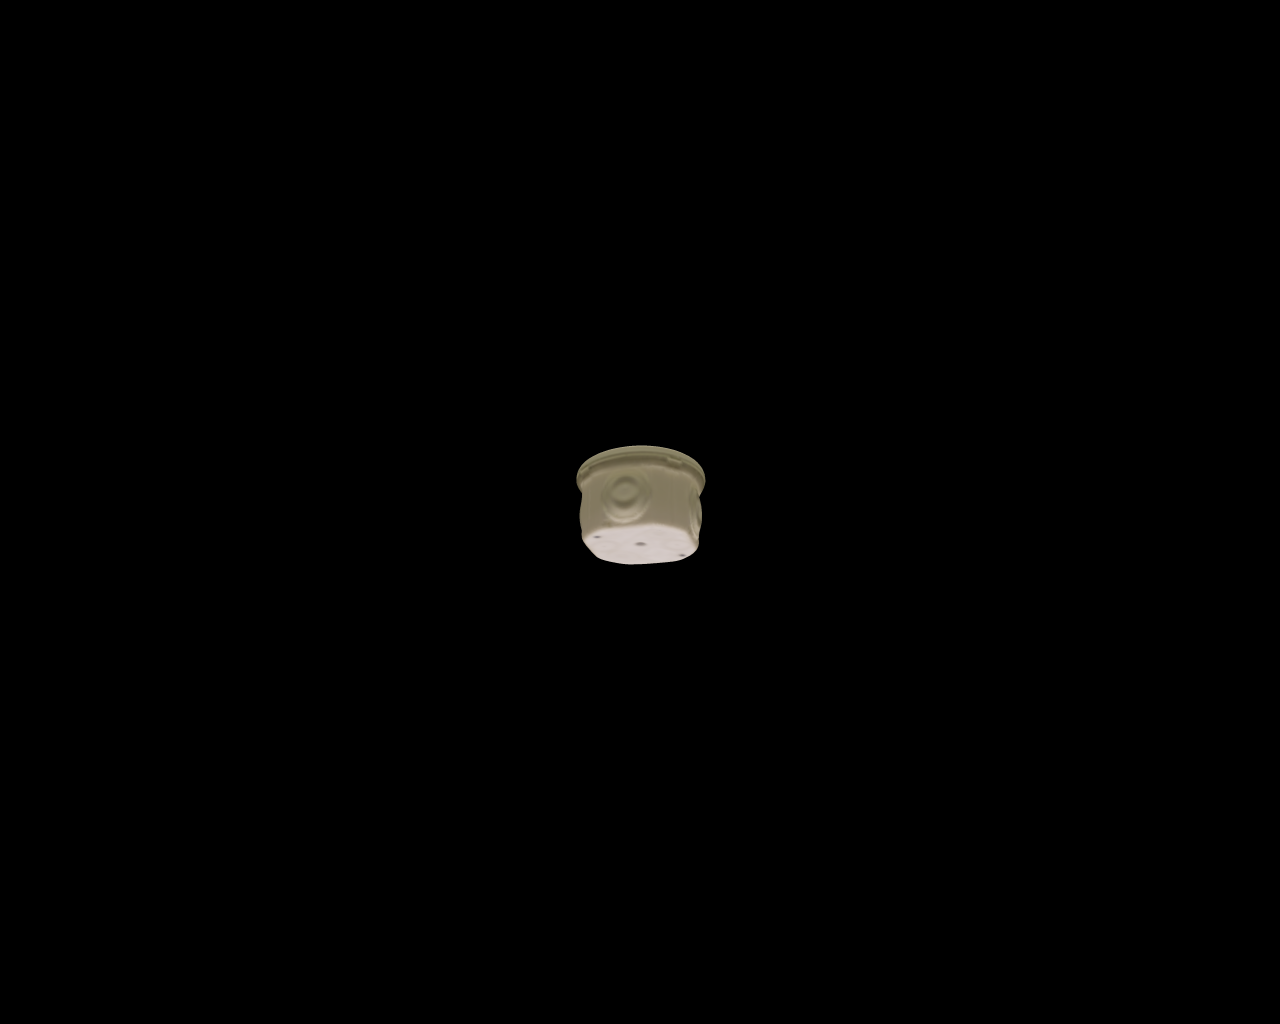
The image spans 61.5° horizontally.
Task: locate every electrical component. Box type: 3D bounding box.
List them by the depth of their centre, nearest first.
[{"bbox_3d":[0.001,-0.003,0.650,0.080,0.051,0.080,0,-23,0],"label":"electrical component"}]
